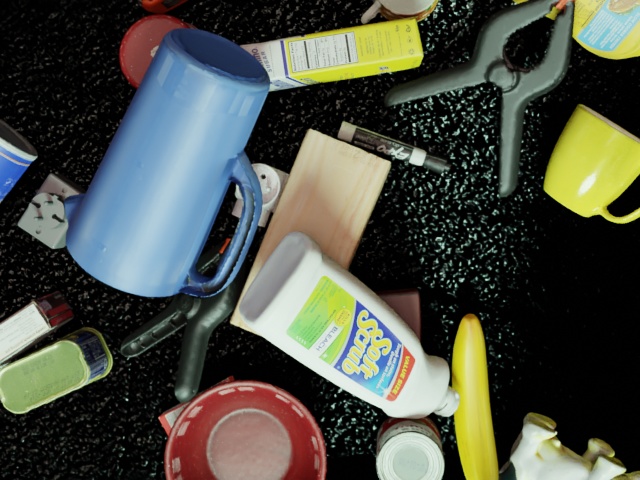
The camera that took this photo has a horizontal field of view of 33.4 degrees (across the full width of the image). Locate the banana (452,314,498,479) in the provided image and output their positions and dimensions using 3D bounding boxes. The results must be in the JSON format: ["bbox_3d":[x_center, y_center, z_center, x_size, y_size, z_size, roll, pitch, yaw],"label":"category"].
[{"bbox_3d":[0.161,0.177,1.089,0.037,0.070,0.198,-3,76,-15],"label":"banana"}]

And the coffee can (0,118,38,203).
[{"bbox_3d":[-0.372,-0.063,1.091,0.103,0.103,0.140,38,94,1],"label":"coffee can"}]

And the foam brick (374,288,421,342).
[{"bbox_3d":[0.065,0.079,1.099,0.078,0.053,0.051,-5,92,4],"label":"foam brick"}]

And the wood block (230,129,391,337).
[{"bbox_3d":[-0.008,0.001,1.080,0.090,0.091,0.206,23,93,2],"label":"wood block"}]

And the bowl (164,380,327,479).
[{"bbox_3d":[-0.073,0.219,1.077,0.162,0.055,0.162,0,89,1],"label":"bowl"}]

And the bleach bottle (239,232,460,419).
[{"bbox_3d":[0.046,0.098,1.025,0.250,0.068,0.102,35,92,-28],"label":"bleach bottle"}]

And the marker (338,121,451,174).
[{"bbox_3d":[0.078,-0.095,1.108,0.121,0.020,0.020,19,93,2],"label":"marker"}]

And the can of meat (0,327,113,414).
[{"bbox_3d":[-0.275,0.136,1.102,0.102,0.084,0.057,-25,90,4],"label":"can of meat"}]

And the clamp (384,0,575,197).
[{"bbox_3d":[0.188,-0.155,1.066,0.164,0.036,0.210,44,115,-3],"label":"clamp"}]

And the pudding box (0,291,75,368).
[{"bbox_3d":[-0.317,0.099,1.100,0.113,0.090,0.039,-34,91,4],"label":"pudding box"}]

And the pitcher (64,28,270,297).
[{"bbox_3d":[-0.133,-0.069,1.024,0.149,0.145,0.243,12,120,-32],"label":"pitcher"}]

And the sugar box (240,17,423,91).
[{"bbox_3d":[0.012,-0.184,1.072,0.176,0.093,0.048,-11,91,4],"label":"sugar box"}]

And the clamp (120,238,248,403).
[{"bbox_3d":[-0.138,0.074,1.105,0.120,0.039,0.171,19,76,35],"label":"clamp"}]

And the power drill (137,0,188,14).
[{"bbox_3d":[-0.161,-0.343,1.094,0.184,0.057,0.187,-29,88,7],"label":"power drill"}]

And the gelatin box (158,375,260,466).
[{"bbox_3d":[-0.113,0.195,1.123,0.089,0.030,0.073,-29,90,1],"label":"gelatin box"}]

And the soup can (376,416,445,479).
[{"bbox_3d":[0.090,0.215,1.077,0.068,0.102,0.068,0,92,4],"label":"soup can"}]

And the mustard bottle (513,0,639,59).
[{"bbox_3d":[0.282,-0.235,1.059,0.191,0.058,0.096,35,137,1],"label":"mustard bottle"}]

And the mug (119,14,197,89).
[{"bbox_3d":[-0.146,-0.177,1.085,0.117,0.081,0.093,33,93,1],"label":"mug"}]
